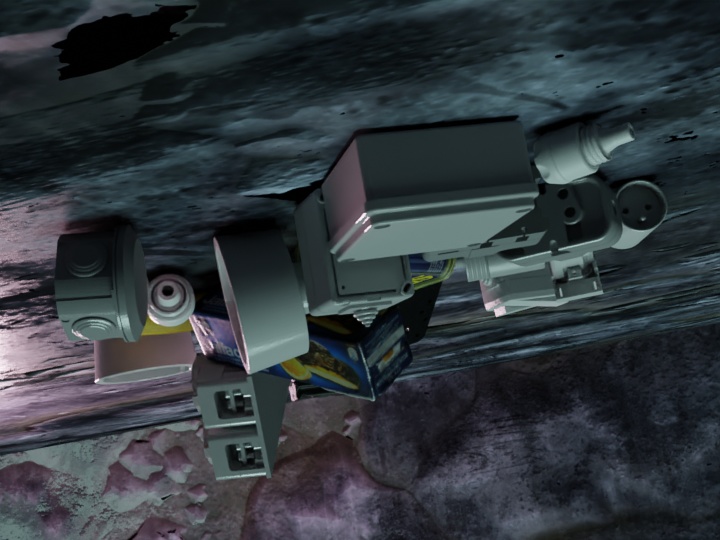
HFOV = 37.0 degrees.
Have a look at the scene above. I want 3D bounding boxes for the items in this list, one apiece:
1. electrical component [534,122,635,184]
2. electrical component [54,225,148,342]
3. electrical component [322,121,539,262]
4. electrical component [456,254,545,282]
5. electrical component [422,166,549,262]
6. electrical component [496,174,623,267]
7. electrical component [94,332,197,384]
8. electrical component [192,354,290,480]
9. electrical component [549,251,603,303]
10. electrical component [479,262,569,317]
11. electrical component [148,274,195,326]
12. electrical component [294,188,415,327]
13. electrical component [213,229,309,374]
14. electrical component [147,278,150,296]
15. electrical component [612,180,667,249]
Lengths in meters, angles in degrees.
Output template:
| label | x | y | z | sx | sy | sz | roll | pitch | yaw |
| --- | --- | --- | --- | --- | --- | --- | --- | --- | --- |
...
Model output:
| label | x | y | z | sx | sy | sz | roll | pitch | yaw |
| --- | --- | --- | --- | --- | --- | --- | --- | --- | --- |
| electrical component | 0.142 | -0.077 | 0.676 | 0.061 | 0.035 | 0.035 | -19 | 167 | 33 |
| electrical component | -0.175 | 0.010 | 0.734 | 0.051 | 0.080 | 0.080 | -4 | 170 | -3 |
| electrical component | 0.040 | -0.048 | 0.676 | 0.109 | 0.056 | 0.109 | -7 | 170 | -15 |
| electrical component | 0.124 | -0.015 | 0.982 | 0.081 | 0.043 | 0.043 | -11 | 170 | 4 |
| electrical component | 0.087 | -0.039 | 0.788 | 0.089 | 0.050 | 0.055 | -9 | 170 | 0 |
| electrical component | 0.157 | -0.038 | 0.856 | 0.095 | 0.053 | 0.059 | -14 | 169 | 22 |
| electrical component | -0.227 | 0.080 | 1.130 | 0.108 | 0.060 | 0.108 | -10 | 170 | -2 |
| electrical component | -0.115 | 0.111 | 1.055 | 0.060 | 0.105 | 0.186 | -7 | -159 | 5 |
| electrical component | 0.188 | -0.015 | 0.964 | 0.042 | 0.081 | 0.063 | -13 | 141 | 12 |
| electrical component | 0.170 | 0.013 | 1.133 | 0.096 | 0.061 | 0.062 | -6 | 169 | -20 |
| electrical component | -0.164 | 0.024 | 0.923 | 0.043 | 0.043 | 0.062 | -8 | 169 | -9 |
| electrical component | -0.006 | -0.006 | 0.751 | 0.062 | 0.096 | 0.061 | -6 | 170 | -22 |
| electrical component | -0.069 | 0.020 | 0.822 | 0.060 | 0.108 | 0.108 | -14 | 171 | -11 |
| electrical component | -0.198 | 0.011 | 0.816 | 0.043 | 0.043 | 0.081 | -12 | 170 | 14 |
| electrical component | 0.210 | -0.043 | 0.904 | 0.079 | 0.044 | 0.077 | -10 | 170 | 0 |
